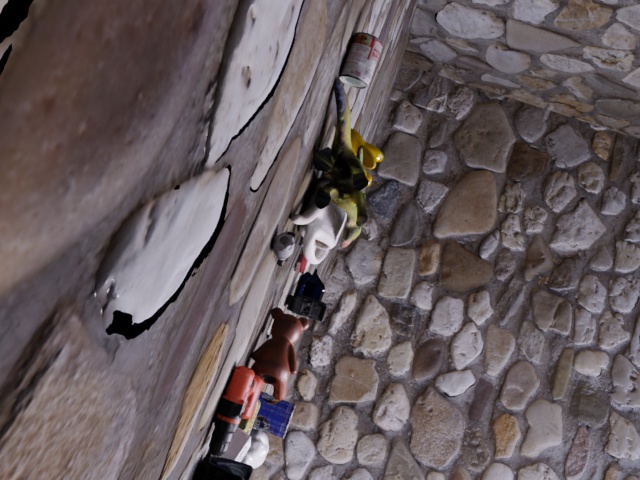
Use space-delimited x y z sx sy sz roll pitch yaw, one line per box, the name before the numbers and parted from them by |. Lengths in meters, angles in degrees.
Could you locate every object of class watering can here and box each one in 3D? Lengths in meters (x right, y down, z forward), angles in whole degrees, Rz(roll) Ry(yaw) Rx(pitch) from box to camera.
watering can | 0.004 -0.065 1.299 0.342 0.104 0.227 69 39 -68

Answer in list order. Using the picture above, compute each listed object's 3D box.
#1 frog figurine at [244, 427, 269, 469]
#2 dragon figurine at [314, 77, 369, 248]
frog figurine | -0.215 0.645 1.532 0.136 0.122 0.161 -52 -169 13
dragon figurine | 0.068 -0.172 1.232 0.245 0.122 0.406 -50 142 -73
